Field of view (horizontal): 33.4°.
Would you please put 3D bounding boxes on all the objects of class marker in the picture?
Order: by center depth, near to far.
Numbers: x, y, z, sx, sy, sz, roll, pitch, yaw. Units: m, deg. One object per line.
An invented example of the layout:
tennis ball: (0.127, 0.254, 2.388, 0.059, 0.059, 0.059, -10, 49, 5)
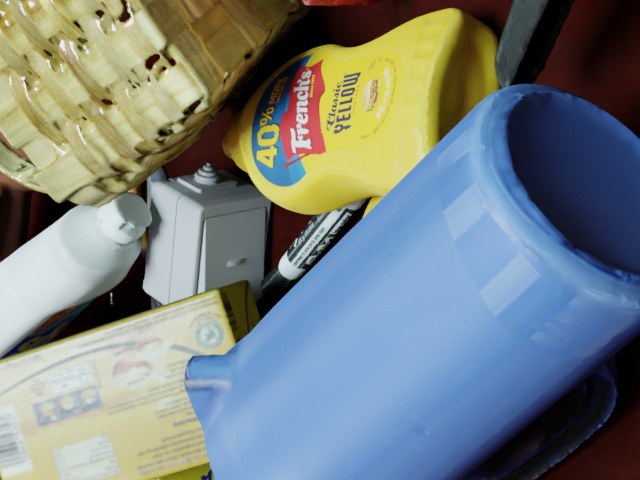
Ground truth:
marker: (-0.004, 0.001, 0.658, 0.020, 0.020, 0.121, 58, 135, 20)

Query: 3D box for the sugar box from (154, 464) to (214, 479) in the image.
sugar box: (-0.086, 0.135, 0.727, 0.048, 0.093, 0.176, -23, 84, 49)

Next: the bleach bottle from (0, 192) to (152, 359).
bleach bottle: (-0.206, 0.046, 0.725, 0.251, 0.102, 0.068, -37, 83, 32)

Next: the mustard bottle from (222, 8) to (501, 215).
mustard bottle: (0.009, -0.063, 0.590, 0.192, 0.058, 0.096, -4, 72, 49)

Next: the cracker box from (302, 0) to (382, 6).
cracker box: (-0.001, -0.254, 0.552, 0.214, 0.071, 0.164, 57, 134, 22)

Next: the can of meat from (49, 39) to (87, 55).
can of meat: (-0.216, -0.180, 0.817, 0.084, 0.057, 0.102, 16, 112, 42)

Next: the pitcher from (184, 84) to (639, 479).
pitcher: (0.060, 0.047, 0.493, 0.145, 0.148, 0.243, 57, 137, 16)

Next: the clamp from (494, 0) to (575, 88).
clamp: (0.109, -0.143, 0.396, 0.165, 0.036, 0.210, 1, 117, 50)

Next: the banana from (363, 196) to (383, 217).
banana: (0.009, 0.042, 0.640, 0.070, 0.037, 0.198, 59, 135, 19)

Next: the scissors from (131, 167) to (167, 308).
scissors: (-0.105, 0.038, 0.780, 0.096, 0.016, 0.202, -4, 97, 48)
